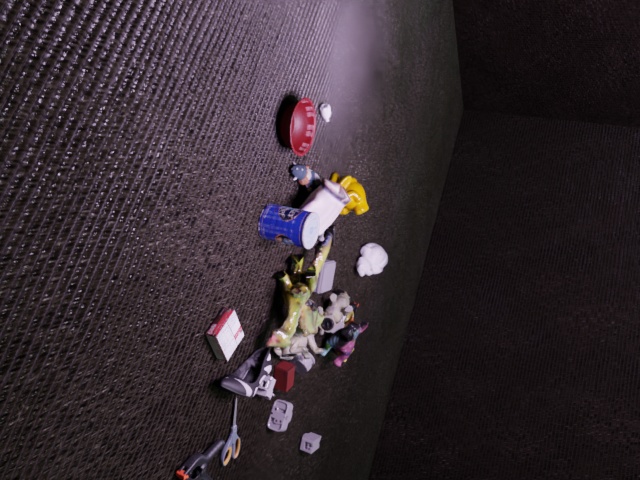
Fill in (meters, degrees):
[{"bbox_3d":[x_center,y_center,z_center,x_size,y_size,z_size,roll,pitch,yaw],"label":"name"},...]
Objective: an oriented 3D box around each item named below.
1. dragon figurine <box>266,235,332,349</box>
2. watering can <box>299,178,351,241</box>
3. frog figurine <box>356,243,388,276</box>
[{"bbox_3d":[-0.040,0.180,1.606,0.418,0.122,0.238,-43,132,-46],"label":"dragon figurine"},{"bbox_3d":[0.005,-0.082,1.631,0.223,0.105,0.347,-49,165,8],"label":"watering can"},{"bbox_3d":[0.219,0.087,2.252,0.161,0.121,0.138,-20,86,-54],"label":"frog figurine"}]
